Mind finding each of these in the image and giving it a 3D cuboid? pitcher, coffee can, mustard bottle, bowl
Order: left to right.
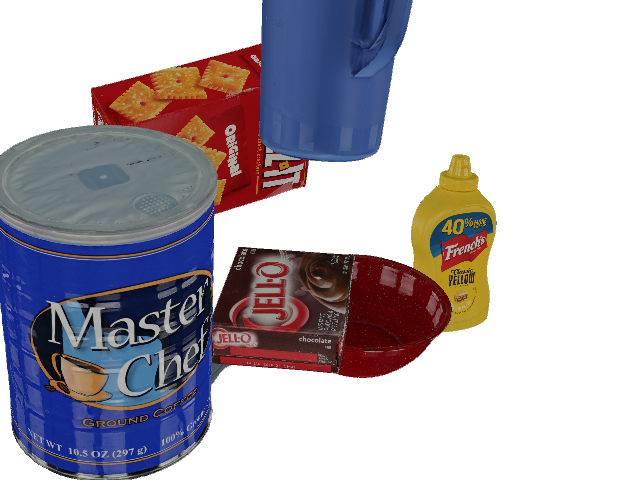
[{"bbox_3d":[-0.102,0.029,0.515,0.103,0.140,0.103,3,31,-2],"label":"coffee can"},{"bbox_3d":[0.015,-0.192,0.902,0.145,0.243,0.149,8,17,11],"label":"pitcher"},{"bbox_3d":[0.034,0.074,0.954,0.162,0.055,0.162,3,29,-2],"label":"bowl"},{"bbox_3d":[0.143,0.001,1.153,0.096,0.192,0.058,-6,21,-23],"label":"mustard bottle"}]

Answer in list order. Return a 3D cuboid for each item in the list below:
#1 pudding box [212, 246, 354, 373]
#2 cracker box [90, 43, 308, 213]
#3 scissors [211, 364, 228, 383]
[{"bbox_3d":[-0.025,0.047,0.762,0.090,0.039,0.113,5,26,5],"label":"pudding box"},{"bbox_3d":[-0.114,-0.099,1.067,0.213,0.072,0.164,-18,-36,-21],"label":"cracker box"},{"bbox_3d":[-0.096,0.139,1.191,0.201,0.016,0.096,3,25,-15],"label":"scissors"}]
